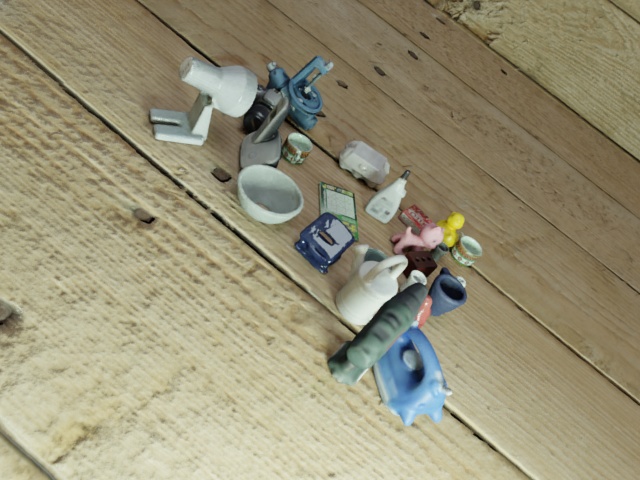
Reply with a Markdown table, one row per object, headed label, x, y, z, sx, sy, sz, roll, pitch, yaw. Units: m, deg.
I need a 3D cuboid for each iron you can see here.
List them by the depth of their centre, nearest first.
| label | x | y | z | sx | sy | sz | roll | pitch | yaw |
| --- | --- | --- | --- | --- | --- | --- | --- | --- | --- |
| iron | 0.190 | 0.245 | 1.195 | 0.119 | 0.141 | 0.258 | 5 | 49 | -31 |

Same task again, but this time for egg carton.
| label | x | y | z | sx | sy | sz | roll | pitch | yaw |
| --- | --- | --- | --- | --- | --- | --- | --- | --- | --- |
| egg carton | 0.128 | -0.221 | 1.651 | 0.150 | 0.069 | 0.107 | 34 | 40 | -2 |

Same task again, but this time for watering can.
| label | x | y | z | sx | sy | sz | roll | pitch | yaw |
| --- | --- | --- | --- | --- | --- | --- | --- | --- | --- |
| watering can | 0.115 | 0.089 | 1.252 | 0.172 | 0.194 | 0.101 | 46 | 41 | 12 |

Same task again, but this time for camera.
| label | x | y | z | sx | sy | sz | roll | pitch | yaw |
| --- | --- | --- | --- | --- | --- | --- | --- | --- | --- |
| camera | -0.167 | -0.358 | 1.556 | 0.143 | 0.100 | 0.137 | 31 | 41 | -5 |

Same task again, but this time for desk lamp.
| label | x | y | z | sx | sy | sz | roll | pitch | yaw |
| --- | --- | --- | --- | --- | --- | --- | --- | --- | --- |
| desk lamp | -0.277 | -0.334 | 1.371 | 0.204 | 0.213 | 0.117 | 0 | 51 | -34 |

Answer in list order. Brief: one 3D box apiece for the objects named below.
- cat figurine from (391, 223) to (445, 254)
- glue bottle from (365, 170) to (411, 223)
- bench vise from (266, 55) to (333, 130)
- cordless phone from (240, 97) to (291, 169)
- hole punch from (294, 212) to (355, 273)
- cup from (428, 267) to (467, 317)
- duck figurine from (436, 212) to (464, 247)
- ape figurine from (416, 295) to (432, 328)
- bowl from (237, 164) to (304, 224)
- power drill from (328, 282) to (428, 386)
| label | x | y | z | sx | sy | sz | roll | pitch | yaw |
| --- | --- | --- | --- | --- | --- | --- | --- | --- | --- |
| cat figurine | 0.268 | -0.009 | 1.509 | 0.128 | 0.117 | 0.067 | 11 | 46 | -26 |
| glue bottle | 0.192 | -0.123 | 1.522 | 0.078 | 0.173 | 0.037 | 33 | 40 | -3 |
| bench vise | -0.064 | -0.445 | 1.617 | 0.207 | 0.219 | 0.121 | 31 | 41 | -6 |
| cordless phone | -0.126 | -0.256 | 1.422 | 0.094 | 0.185 | 0.147 | 14 | 45 | -23 |
| hole punch | 0.012 | 0.005 | 1.341 | 0.108 | 0.091 | 0.101 | 44 | 41 | 10 |
| cup | 0.296 | 0.133 | 1.410 | 0.092 | 0.095 | 0.117 | 16 | 44 | -21 |
| duck figurine | 0.376 | -0.038 | 1.635 | 0.077 | 0.086 | 0.104 | 28 | 41 | -9 |
| ape figurine | 0.232 | 0.160 | 1.343 | 0.078 | 0.092 | 0.076 | 24 | 42 | -13 |
| bowl | -0.128 | -0.095 | 1.352 | 0.168 | 0.074 | 0.167 | 19 | 43 | -19 |
| power drill | 0.108 | 0.193 | 1.137 | 0.075 | 0.208 | 0.230 | 42 | 41 | 8 |
